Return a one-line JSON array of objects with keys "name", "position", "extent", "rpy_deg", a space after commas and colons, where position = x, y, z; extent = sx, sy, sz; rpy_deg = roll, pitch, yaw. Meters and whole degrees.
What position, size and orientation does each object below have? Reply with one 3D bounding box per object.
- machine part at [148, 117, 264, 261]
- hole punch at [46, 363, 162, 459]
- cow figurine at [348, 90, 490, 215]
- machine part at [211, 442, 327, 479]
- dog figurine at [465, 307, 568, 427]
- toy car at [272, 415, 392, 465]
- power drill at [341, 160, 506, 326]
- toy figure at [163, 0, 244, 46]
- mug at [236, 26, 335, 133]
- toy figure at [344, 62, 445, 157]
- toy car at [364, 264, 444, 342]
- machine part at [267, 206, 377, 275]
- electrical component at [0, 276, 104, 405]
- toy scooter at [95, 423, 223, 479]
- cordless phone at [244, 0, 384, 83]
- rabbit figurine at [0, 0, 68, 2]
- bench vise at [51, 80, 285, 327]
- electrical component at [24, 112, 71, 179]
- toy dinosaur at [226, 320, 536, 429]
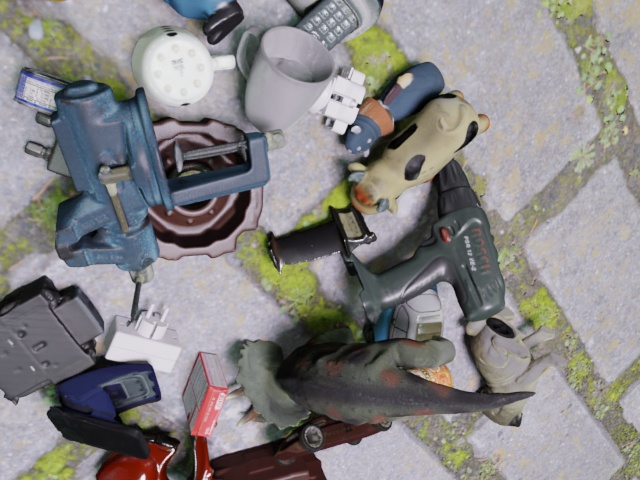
[{"name": "machine part", "position": [-0.152, -0.062, 0.635], "extent": [0.179, 0.056, 0.179], "rpy_deg": [-7, 110, -20]}, {"name": "hole punch", "position": [-0.258, 0.203, 0.661], "extent": [0.116, 0.092, 0.142], "rpy_deg": [12, 146, -2]}, {"name": "cow figurine", "position": [0.115, -0.101, 0.680], "extent": [0.195, 0.127, 0.085], "rpy_deg": [-43, 82, 26]}, {"name": "machine part", "position": [-0.088, 0.421, 0.822], "extent": [0.201, 0.087, 0.201], "rpy_deg": [-8, 113, -20]}, {"name": "dog figurine", "position": [0.292, 0.223, 0.904], "extent": [0.172, 0.121, 0.190], "rpy_deg": [27, 119, 5]}, {"name": "toy car", "position": [0.018, 0.286, 0.800], "extent": [0.202, 0.053, 0.089], "rpy_deg": [2, 150, -38]}, {"name": "power drill", "position": [0.135, 0.015, 0.737], "extent": [0.207, 0.232, 0.086], "rpy_deg": [-18, 159, -4]}, {"name": "toy figure", "position": [-0.137, -0.290, 0.533], "extent": [0.089, 0.082, 0.180], "rpy_deg": [-41, 102, -27]}, {"name": "mug", "position": [-0.051, -0.172, 0.591], "extent": [0.109, 0.107, 0.081], "rpy_deg": [38, 50, 2]}, {"name": "toy figure", "position": [0.089, -0.167, 0.692], "extent": [0.154, 0.058, 0.064], "rpy_deg": [-37, 118, -3]}, {"name": "toy car", "position": [0.138, 0.120, 0.793], "extent": [0.109, 0.103, 0.161], "rpy_deg": [1, 111, -23]}, {"name": "machine part", "position": [-0.001, -0.002, 0.712], "extent": [0.139, 0.084, 0.039], "rpy_deg": [-19, 138, -5]}, {"name": "electrical component", "position": [-0.328, 0.112, 0.628], "extent": [0.134, 0.058, 0.114], "rpy_deg": [-30, 119, -8]}, {"name": "toy scooter", "position": [-0.202, 0.300, 0.725], "extent": [0.184, 0.075, 0.135], "rpy_deg": [13, 85, 0]}, {"name": "cordless phone", "position": [-0.037, -0.258, 0.604], "extent": [0.184, 0.089, 0.146], "rpy_deg": [-39, 120, 17]}, {"name": "rabbit figurine", "position": [-0.305, -0.307, 0.468], "extent": [0.162, 0.122, 0.173], "rpy_deg": [-7, 97, -10]}, {"name": "bench vise", "position": [-0.149, -0.057, 0.542], "extent": [0.241, 0.129, 0.223], "rpy_deg": [-15, 114, -14]}, {"name": "electrical component", "position": [-0.269, -0.100, 0.590], "extent": [0.094, 0.021, 0.063], "rpy_deg": [22, 99, -19]}, {"name": "toy dinosaur", "position": [0.030, 0.175, 0.663], "extent": [0.192, 0.405, 0.131], "rpy_deg": [-11, 87, -39]}]
